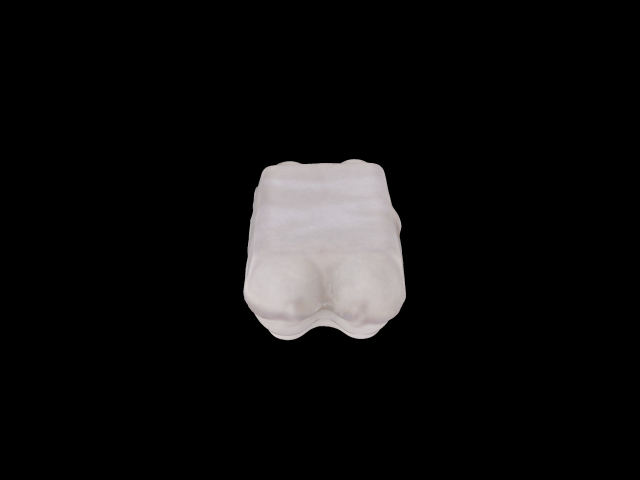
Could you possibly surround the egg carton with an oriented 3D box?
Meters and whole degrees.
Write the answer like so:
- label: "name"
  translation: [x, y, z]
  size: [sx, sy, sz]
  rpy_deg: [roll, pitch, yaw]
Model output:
- label: "egg carton"
  translation: [0.004, 0.001, 0.400]
  size: [0.107, 0.069, 0.150]
  rpy_deg: [-2, 40, -2]
